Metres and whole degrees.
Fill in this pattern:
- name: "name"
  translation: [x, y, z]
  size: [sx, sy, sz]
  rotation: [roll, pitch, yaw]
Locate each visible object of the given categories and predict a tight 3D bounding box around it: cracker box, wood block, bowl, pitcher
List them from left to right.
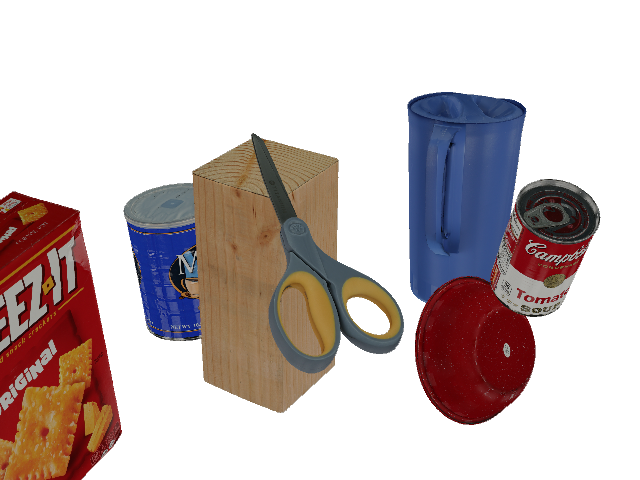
- name: "cracker box"
  translation: [-0.222, 0.100, 0.744]
  size: [0.072, 0.214, 0.164]
  rotation: [14, 36, 23]
- name: "wood block"
  translation: [-0.045, 0.030, 0.914]
  size: [0.090, 0.206, 0.090]
  rotation: [18, 33, 29]
- name: "pitcher"
  translation: [0.159, -0.043, 1.241]
  size: [0.149, 0.243, 0.145]
  rotation: [-8, 24, -20]
- name: "bowl"
  translation: [0.179, 0.117, 1.140]
  size: [0.161, 0.162, 0.055]
  rotation: [0, -5, -36]

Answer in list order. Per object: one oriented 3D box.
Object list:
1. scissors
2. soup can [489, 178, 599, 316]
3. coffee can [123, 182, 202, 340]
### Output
- name: "scissors"
  translation: [0.002, 0.004, 0.711]
  size: [0.096, 0.202, 0.016]
  rotation: [8, -44, -14]
- name: "soup can"
  translation: [0.184, 0.008, 0.889]
  size: [0.068, 0.068, 0.102]
  rotation: [0, -40, -7]
- name: "coffee can"
  translation: [-0.149, 0.022, 1.148]
  size: [0.103, 0.140, 0.103]
  rotation: [-5, 26, 2]
